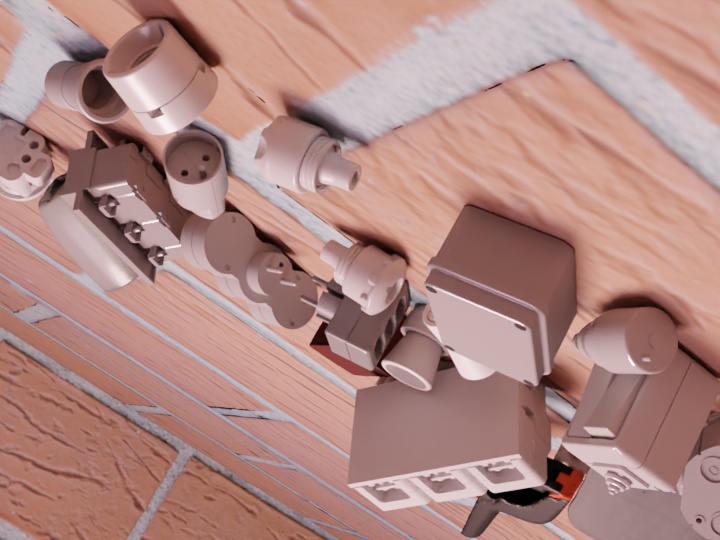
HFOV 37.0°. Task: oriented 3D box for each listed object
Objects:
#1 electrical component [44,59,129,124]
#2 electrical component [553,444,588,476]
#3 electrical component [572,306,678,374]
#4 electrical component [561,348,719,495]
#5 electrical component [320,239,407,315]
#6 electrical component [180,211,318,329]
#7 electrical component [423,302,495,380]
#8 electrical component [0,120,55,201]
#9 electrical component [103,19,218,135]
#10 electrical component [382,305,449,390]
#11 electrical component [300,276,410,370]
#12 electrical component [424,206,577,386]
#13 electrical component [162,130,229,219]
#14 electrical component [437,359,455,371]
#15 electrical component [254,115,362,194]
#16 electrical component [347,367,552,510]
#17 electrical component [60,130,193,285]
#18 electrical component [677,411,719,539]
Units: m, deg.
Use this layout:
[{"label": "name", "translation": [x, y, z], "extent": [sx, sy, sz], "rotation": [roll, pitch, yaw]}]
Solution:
[{"label": "electrical component", "translation": [-0.194, -0.128, 0.758], "extent": [0.065, 0.044, 0.044], "rotation": [18, 159, 47]}, {"label": "electrical component", "translation": [0.208, 0.166, 0.906], "extent": [0.083, 0.047, 0.075], "rotation": [27, 162, 14]}, {"label": "electrical component", "translation": [0.159, 0.044, 0.663], "extent": [0.040, 0.040, 0.078], "rotation": [37, 162, -19]}, {"label": "electrical component", "translation": [0.174, 0.096, 0.687], "extent": [0.061, 0.096, 0.062], "rotation": [36, 162, -16]}, {"label": "electrical component", "translation": [0.000, 0.000, 0.793], "extent": [0.062, 0.048, 0.048], "rotation": [32, 164, 18]}, {"label": "electrical component", "translation": [-0.083, 0.002, 0.913], "extent": [0.074, 0.052, 0.138], "rotation": [9, 153, 48]}, {"label": "electrical component", "translation": [0.076, 0.046, 0.801], "extent": [0.044, 0.044, 0.065], "rotation": [8, 147, 50]}, {"label": "electrical component", "translation": [-0.322, -0.100, 1.010], "extent": [0.078, 0.058, 0.057], "rotation": [28, 159, 7]}, {"label": "electrical component", "translation": [-0.122, -0.118, 0.650], "extent": [0.055, 0.055, 0.047], "rotation": [14, 152, 42]}, {"label": "electrical component", "translation": [0.049, 0.062, 0.861], "extent": [0.045, 0.055, 0.045], "rotation": [27, 162, 10]}, {"label": "electrical component", "translation": [-0.010, 0.029, 0.849], "extent": [0.077, 0.065, 0.047], "rotation": [25, 162, 15]}, {"label": "electrical component", "translation": [0.090, 0.019, 0.678], "extent": [0.078, 0.057, 0.113], "rotation": [23, 161, 21]}, {"label": "electrical component", "translation": [-0.120, -0.067, 0.800], "extent": [0.043, 0.043, 0.081], "rotation": [28, 162, 7]}, {"label": "electrical component", "translation": [0.079, 0.116, 0.967], "extent": [0.089, 0.050, 0.055], "rotation": [26, 162, 12]}, {"label": "electrical component", "translation": [-0.030, -0.067, 0.659], "extent": [0.062, 0.043, 0.043], "rotation": [23, 161, 19]}, {"label": "electrical component", "translation": [0.073, 0.135, 0.871], "extent": [0.150, 0.089, 0.061], "rotation": [-16, 139, 27]}, {"label": "electrical component", "translation": [-0.188, -0.052, 0.902], "extent": [0.063, 0.078, 0.121], "rotation": [-9, 147, 17]}, {"label": "electrical component", "translation": [0.246, 0.136, 0.698], "extent": [0.080, 0.080, 0.051], "rotation": [27, -156, 11]}]
